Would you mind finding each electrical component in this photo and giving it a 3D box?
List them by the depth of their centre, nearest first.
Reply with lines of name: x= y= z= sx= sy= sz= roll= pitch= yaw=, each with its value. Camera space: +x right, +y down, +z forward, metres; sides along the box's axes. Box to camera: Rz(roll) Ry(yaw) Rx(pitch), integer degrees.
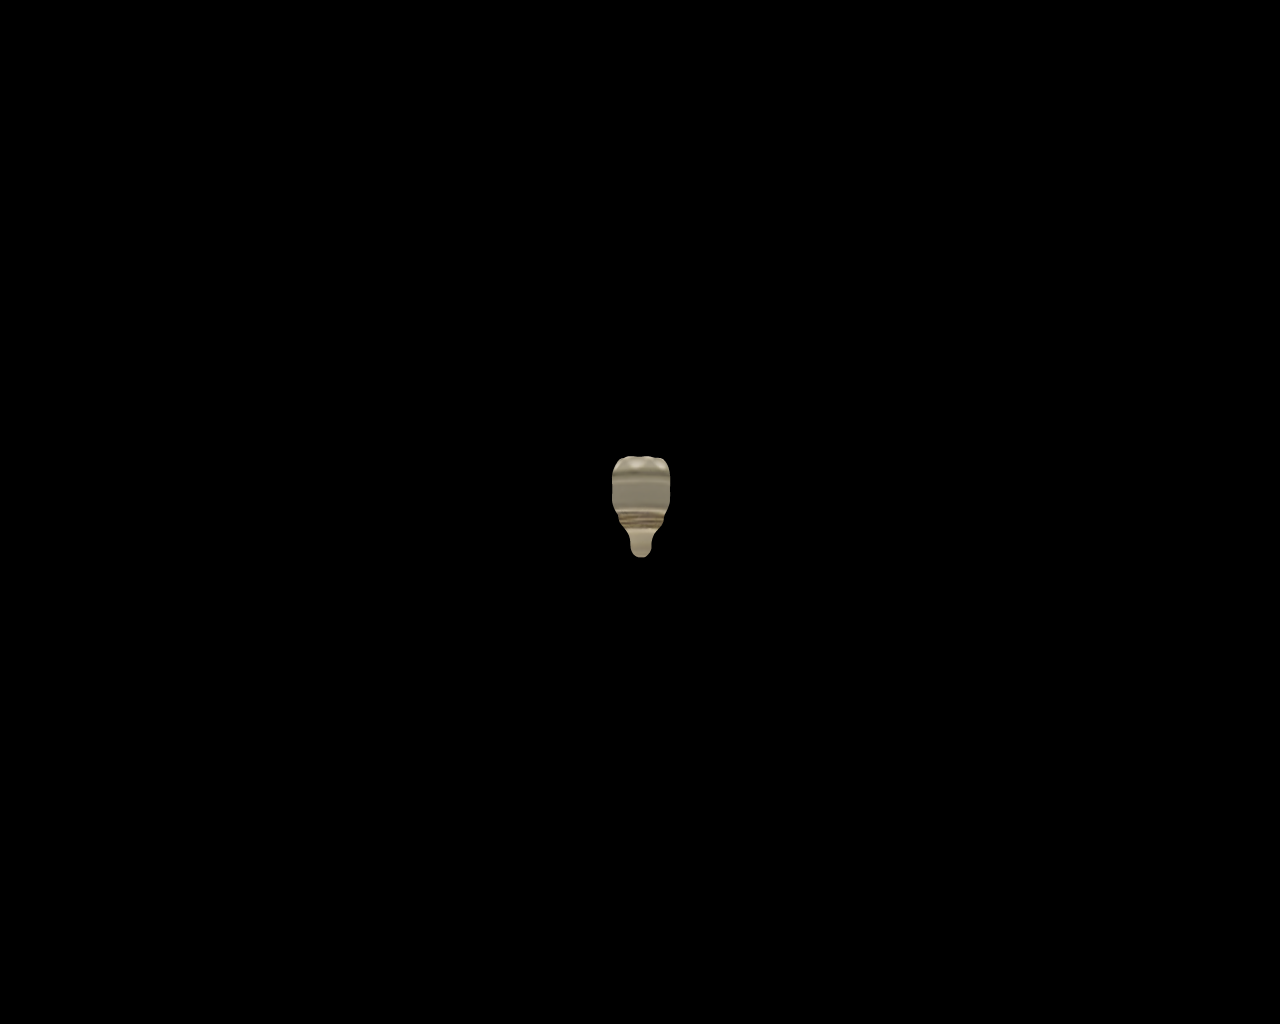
electrical component: x=0.001 y=-0.003 z=0.650 sx=0.035 sy=0.061 sz=0.035 roll=0 pitch=-3 yaw=0
